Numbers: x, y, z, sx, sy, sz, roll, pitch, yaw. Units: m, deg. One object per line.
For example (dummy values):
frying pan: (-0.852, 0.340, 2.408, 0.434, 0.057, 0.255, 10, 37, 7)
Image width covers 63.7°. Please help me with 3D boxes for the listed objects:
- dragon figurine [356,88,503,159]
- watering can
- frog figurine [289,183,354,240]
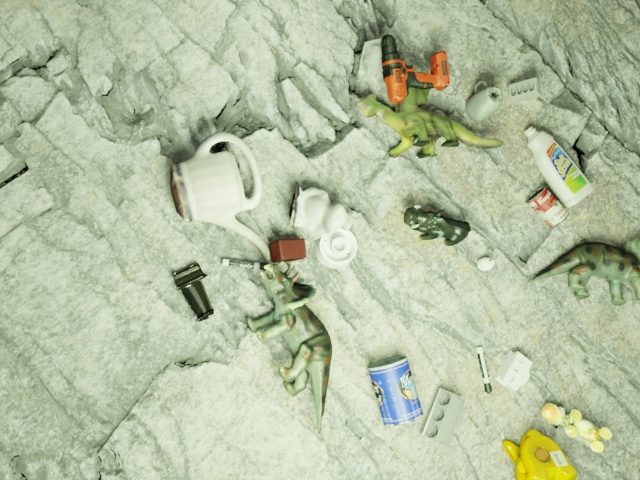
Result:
dragon figurine: (0.300, -0.353, 1.448, 0.411, 0.120, 0.246, -3, 71, -13)
watering can: (-0.248, -0.095, 1.291, 0.225, 0.104, 0.347, -14, 91, -12)
frog figurine: (0.004, -0.066, 1.317, 0.159, 0.120, 0.141, 12, 55, -8)
